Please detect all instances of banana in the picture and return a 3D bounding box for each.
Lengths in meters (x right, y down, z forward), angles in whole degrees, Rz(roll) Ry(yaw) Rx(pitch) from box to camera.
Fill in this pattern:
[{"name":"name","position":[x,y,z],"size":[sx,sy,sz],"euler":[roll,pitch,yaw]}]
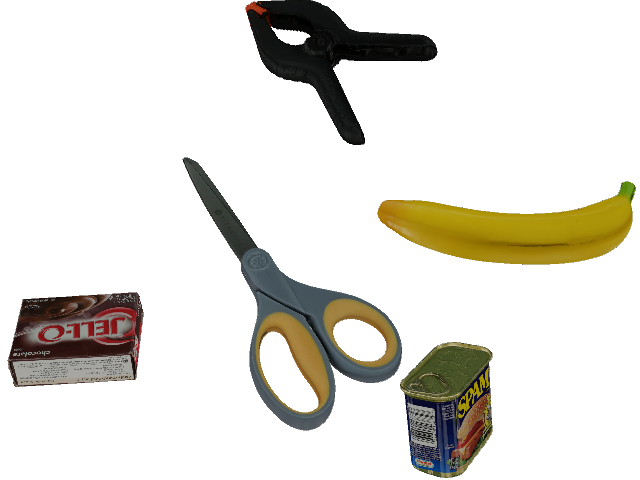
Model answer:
[{"name":"banana","position":[0.143,-0.009,0.771],"size":[0.197,0.037,0.069],"euler":[-3,29,-7]}]

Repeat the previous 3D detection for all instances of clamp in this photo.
[{"name":"clamp","position":[0.013,-0.167,0.930],"size":[0.120,0.171,0.039],"euler":[-40,-22,-20]}]

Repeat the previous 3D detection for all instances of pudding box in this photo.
[{"name":"pudding box","position":[-0.224,0.091,0.985],"size":[0.113,0.039,0.090],"euler":[-5,34,-2]}]

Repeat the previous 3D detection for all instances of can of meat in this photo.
[{"name":"can of meat","position":[0.117,0.153,0.965],"size":[0.058,0.084,0.101],"euler":[7,24,31]}]

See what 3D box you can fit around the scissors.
[{"name":"scissors","position":[-0.017,0.018,0.634],"size":[0.096,0.202,0.016],"euler":[-9,-36,-12]}]
